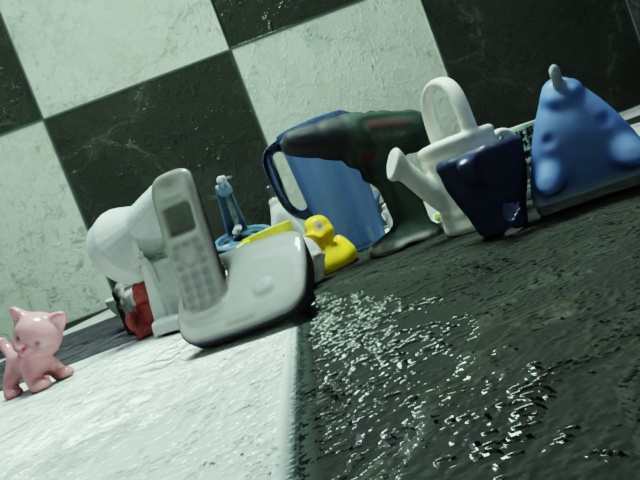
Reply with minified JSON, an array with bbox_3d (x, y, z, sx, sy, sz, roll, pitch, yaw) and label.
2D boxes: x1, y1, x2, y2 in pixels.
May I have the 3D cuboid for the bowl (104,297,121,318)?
[{"bbox_3d":[-0.373,0.134,1.244,0.167,0.075,0.167,-21,3,1],"label":"bowl"}]

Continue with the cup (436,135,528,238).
[{"bbox_3d":[0.173,-0.049,0.586,0.091,0.095,0.118,-19,4,28],"label":"cup"}]

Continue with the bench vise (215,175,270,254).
[{"bbox_3d":[-0.177,-0.014,1.156,0.122,0.220,0.207,-23,4,-33],"label":"bench vise"}]

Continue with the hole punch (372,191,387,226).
[{"bbox_3d":[0.087,-0.052,1.263,0.108,0.091,0.101,-19,4,34],"label":"hole punch"}]

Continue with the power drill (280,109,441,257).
[{"bbox_3d":[0.080,-0.087,0.814,0.230,0.208,0.075,-22,3,-17],"label":"power drill"}]

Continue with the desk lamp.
[{"bbox_3d":[-0.236,0.029,0.863,0.202,0.213,0.118,-19,4,36],"label":"desk lamp"}]

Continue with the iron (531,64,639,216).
[{"bbox_3d":[0.280,-0.118,0.641,0.118,0.141,0.259,-20,3,22],"label":"iron"}]

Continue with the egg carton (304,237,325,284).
[{"bbox_3d":[-0.068,0.046,0.773,0.150,0.069,0.107,-20,3,18],"label":"egg carton"}]

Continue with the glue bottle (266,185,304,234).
[{"bbox_3d":[-0.072,-0.029,1.157,0.078,0.173,0.037,-21,3,-7],"label":"glue bottle"}]

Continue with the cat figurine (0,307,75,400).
[{"bbox_3d":[-0.393,0.144,0.779,0.127,0.118,0.067,-19,4,29],"label":"cat figurine"}]

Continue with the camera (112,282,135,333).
[{"bbox_3d":[-0.306,0.104,1.075,0.137,0.101,0.142,-23,4,-32],"label":"camera"}]

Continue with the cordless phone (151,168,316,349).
[{"bbox_3d":[-0.092,0.005,0.579,0.147,0.185,0.094,-20,3,12],"label":"cordless phone"}]

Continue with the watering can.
[{"bbox_3d":[0.169,-0.108,0.721,0.173,0.194,0.100,-23,4,-35],"label":"watering can"}]

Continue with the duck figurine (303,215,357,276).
[{"bbox_3d":[0.008,0.003,0.867,0.077,0.086,0.105,-19,4,31],"label":"duck figurine"}]

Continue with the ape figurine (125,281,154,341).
[{"bbox_3d":[-0.277,0.106,0.927,0.077,0.092,0.076,-20,3,20],"label":"ape figurine"}]
